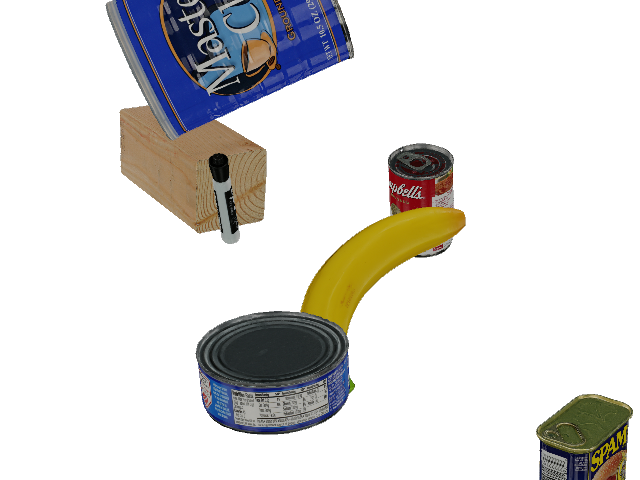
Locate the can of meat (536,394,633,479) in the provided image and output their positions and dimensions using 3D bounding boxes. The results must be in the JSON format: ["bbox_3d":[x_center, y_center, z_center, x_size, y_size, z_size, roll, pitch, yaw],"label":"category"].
[{"bbox_3d":[0.242,0.202,0.980,0.058,0.084,0.101,14,26,39],"label":"can of meat"}]

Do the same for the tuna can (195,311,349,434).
[{"bbox_3d":[-0.026,0.073,0.602,0.086,0.034,0.086,-3,23,1],"label":"tuna can"}]

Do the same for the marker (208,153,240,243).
[{"bbox_3d":[-0.092,-0.040,1.022,0.020,0.020,0.121,0,-37,2],"label":"marker"}]

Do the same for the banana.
[{"bbox_3d":[0.037,0.029,0.787,0.069,0.197,0.037,37,-35,2],"label":"banana"}]

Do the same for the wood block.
[{"bbox_3d":[-0.155,-0.092,1.271,0.090,0.090,0.206,-12,29,-32],"label":"wood block"}]

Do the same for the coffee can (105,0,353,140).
[{"bbox_3d":[-0.061,-0.144,0.733,0.140,0.103,0.103,-25,0,-1],"label":"coffee can"}]

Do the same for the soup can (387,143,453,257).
[{"bbox_3d":[0.106,-0.042,1.125,0.068,0.102,0.068,-3,35,2],"label":"soup can"}]
